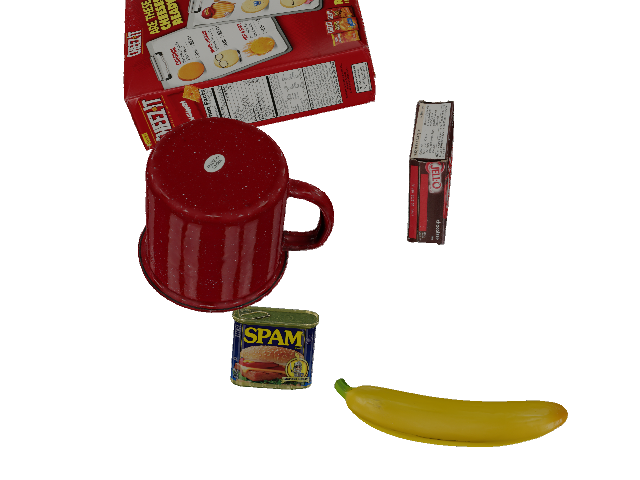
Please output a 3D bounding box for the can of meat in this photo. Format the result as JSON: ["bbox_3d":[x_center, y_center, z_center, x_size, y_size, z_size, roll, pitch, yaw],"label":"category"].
[{"bbox_3d":[-0.056,0.127,1.259,0.102,0.084,0.057,4,13,-2],"label":"can of meat"}]

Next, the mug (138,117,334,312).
[{"bbox_3d":[-0.050,-0.017,0.631,0.117,0.093,0.081,6,-38,-3],"label":"mug"}]

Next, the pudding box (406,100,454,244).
[{"bbox_3d":[0.101,-0.064,0.977,0.039,0.090,0.113,3,36,6],"label":"pudding box"}]

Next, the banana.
[{"bbox_3d":[0.107,0.141,0.879,0.198,0.037,0.069,8,29,5],"label":"banana"}]

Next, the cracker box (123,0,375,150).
[{"bbox_3d":[-0.066,-0.175,0.970,0.214,0.164,0.072,-12,-44,3],"label":"cracker box"}]
